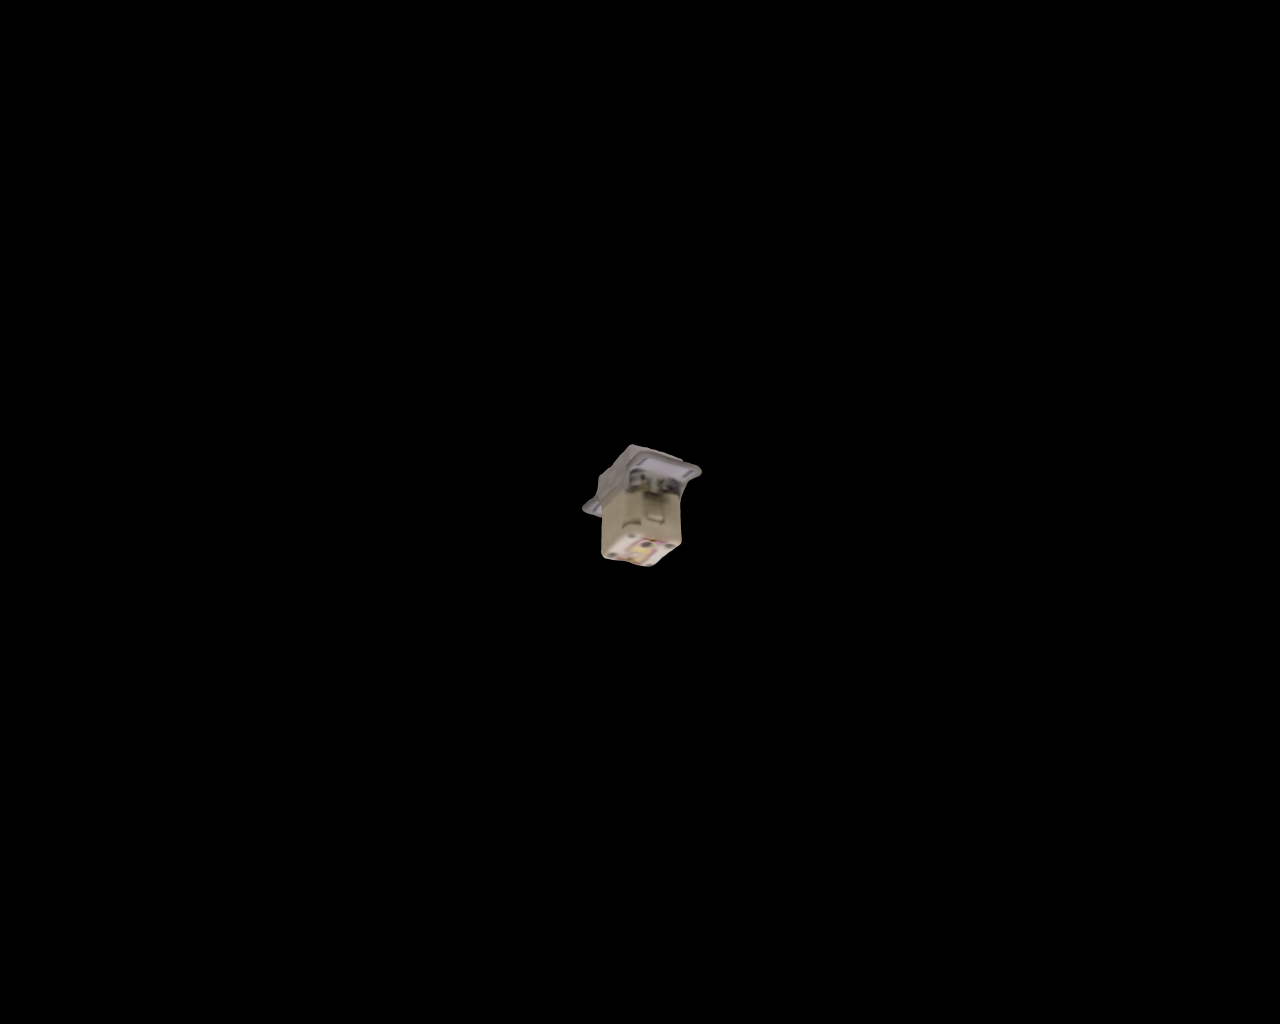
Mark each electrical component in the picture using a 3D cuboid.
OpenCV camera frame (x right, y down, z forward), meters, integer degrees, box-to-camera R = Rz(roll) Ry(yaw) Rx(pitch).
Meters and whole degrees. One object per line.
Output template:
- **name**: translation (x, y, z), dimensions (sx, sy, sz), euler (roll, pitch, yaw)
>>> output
- **electrical component**: translation (0.001, -0.003, 0.650), dimensions (0.042, 0.064, 0.081), euler (14, -32, -24)
